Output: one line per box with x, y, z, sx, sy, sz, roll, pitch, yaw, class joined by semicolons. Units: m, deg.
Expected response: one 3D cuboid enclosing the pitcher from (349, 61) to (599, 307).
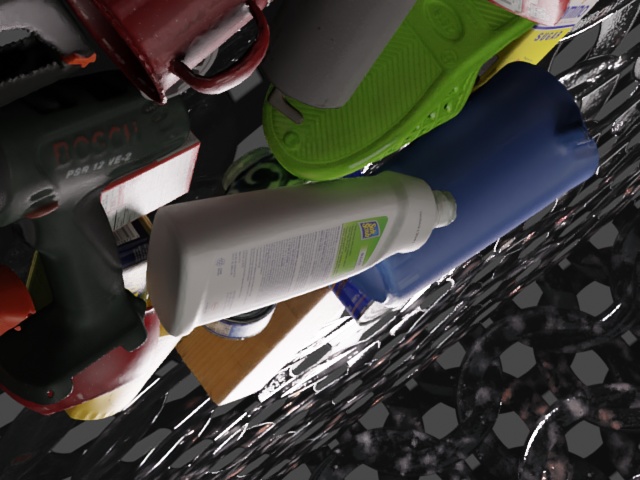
0.121;-0.048;0.985;0.242;0.145;0.149;-35;153;-16;pitcher

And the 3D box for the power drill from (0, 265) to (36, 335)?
-0.282;0.059;0.707;0.185;0.057;0.187;-42;161;25;power drill

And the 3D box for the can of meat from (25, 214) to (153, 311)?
-0.179;0.026;0.838;0.083;0.057;0.102;-24;159;-35;can of meat

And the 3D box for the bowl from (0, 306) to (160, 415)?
-0.199;0.106;0.904;0.162;0.055;0.162;-21;180;0;bowl

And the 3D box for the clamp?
-0.185;-0.102;0.511;0.209;0.036;0.165;-20;155;-52;clamp

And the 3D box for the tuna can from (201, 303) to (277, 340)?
-0.085;0.054;1.062;0.086;0.086;0.034;-28;159;-31;tuna can

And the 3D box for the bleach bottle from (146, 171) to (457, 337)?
-0.005;0.001;0.833;0.250;0.068;0.103;-11;139;-27;bleach bottle

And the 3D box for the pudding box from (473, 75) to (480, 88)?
0.097;-0.130;0.971;0.090;0.039;0.113;-36;-178;20;pudding box

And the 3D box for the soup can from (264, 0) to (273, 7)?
-0.010;-0.188;0.600;0.102;0.068;0.068;-37;164;-7;soup can

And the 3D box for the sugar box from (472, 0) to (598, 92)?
0.196;-0.197;1.056;0.176;0.048;0.093;-44;163;23;sugar box

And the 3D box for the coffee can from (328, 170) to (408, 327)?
0.036;0.002;1.083;0.102;0.140;0.103;-35;164;-12;coffee can

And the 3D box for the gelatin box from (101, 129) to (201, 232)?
-0.136;-0.045;0.786;0.089;0.030;0.073;-30;163;-26;gelatin box

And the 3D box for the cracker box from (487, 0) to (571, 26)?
0.176;-0.263;0.670;0.213;0.072;0.164;-58;166;-7;cracker box

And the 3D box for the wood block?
-0.056;0.082;1.190;0.206;0.091;0.090;-47;162;27;wood block

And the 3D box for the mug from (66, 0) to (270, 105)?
-0.074;-0.125;0.557;0.081;0.117;0.093;-41;157;-9;mug

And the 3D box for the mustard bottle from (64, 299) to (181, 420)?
-0.175;0.096;1.033;0.096;0.058;0.192;-13;150;-54;mustard bottle
